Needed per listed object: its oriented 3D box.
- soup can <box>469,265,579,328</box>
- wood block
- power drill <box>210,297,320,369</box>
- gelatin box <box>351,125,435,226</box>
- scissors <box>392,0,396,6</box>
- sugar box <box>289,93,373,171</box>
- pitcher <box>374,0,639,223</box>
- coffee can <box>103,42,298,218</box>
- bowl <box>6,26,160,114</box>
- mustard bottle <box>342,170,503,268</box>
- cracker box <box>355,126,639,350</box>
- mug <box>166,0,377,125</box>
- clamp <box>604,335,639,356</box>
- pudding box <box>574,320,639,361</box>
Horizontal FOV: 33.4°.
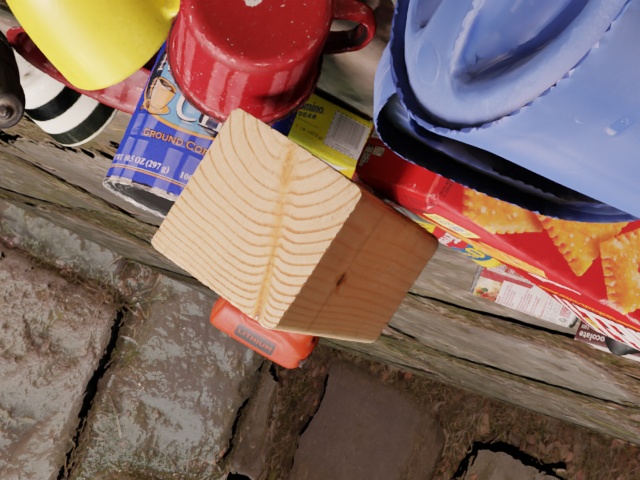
[{"bbox_3d":[0.200,0.035,1.008,0.102,0.068,0.068,20,171,7],"label":"soup can"},{"bbox_3d":[-0.004,0.001,0.659,0.090,0.091,0.206,34,-177,19],"label":"wood block"},{"bbox_3d":[-0.040,0.024,0.976,0.184,0.057,0.188,31,136,3],"label":"power drill"},{"bbox_3d":[0.069,-0.053,0.773,0.089,0.073,0.030,15,168,39],"label":"gelatin box"},{"bbox_3d":[0.073,-0.110,0.604,0.096,0.016,0.202,23,172,6],"label":"scissors"},{"bbox_3d":[-0.037,-0.091,0.887,0.093,0.048,0.176,25,174,-25],"label":"sugar box"},{"bbox_3d":[0.149,-0.053,0.405,0.242,0.145,0.149,23,-173,-29],"label":"pitcher"},{"bbox_3d":[-0.070,-0.082,0.710,0.103,0.140,0.103,21,171,3],"label":"coffee can"},{"bbox_3d":[-0.150,-0.143,0.807,0.162,0.055,0.162,21,171,3],"label":"bowl"},{"bbox_3d":[0.112,-0.023,0.901,0.191,0.058,0.096,24,169,-20],"label":"mustard bottle"},{"bbox_3d":[0.137,-0.006,0.633,0.213,0.072,0.164,32,-179,-15],"label":"cracker box"},{"bbox_3d":[-0.026,-0.118,0.593,0.117,0.093,0.081,1,169,-9],"label":"mug"},{"bbox_3d":[0.297,0.041,0.684,0.164,0.036,0.210,1,158,-19],"label":"clamp"},{"bbox_3d":[0.279,0.058,0.885,0.039,0.090,0.114,28,169,-41],"label":"pudding box"}]
